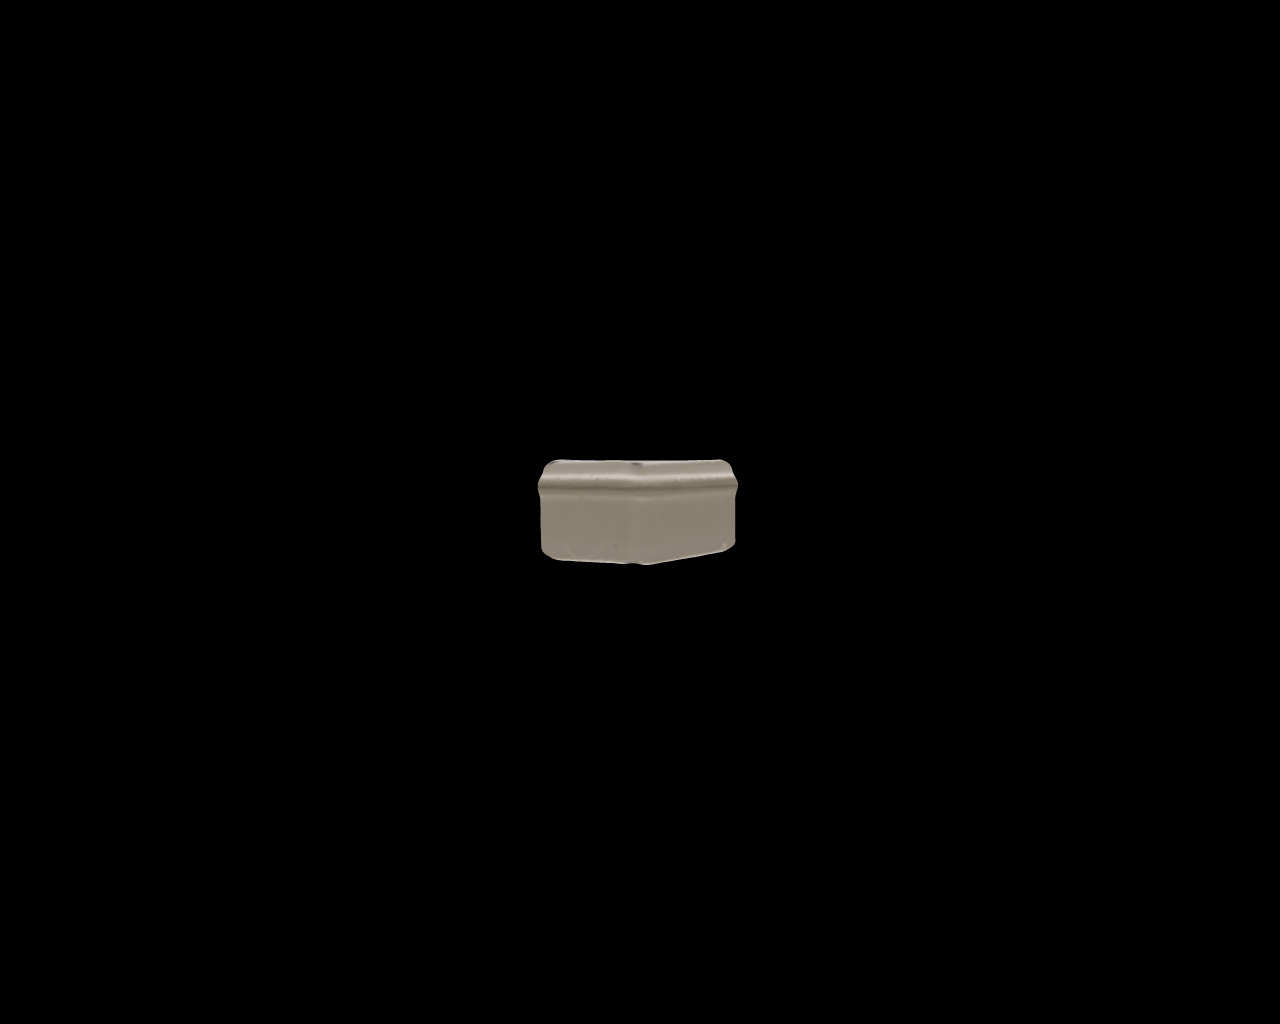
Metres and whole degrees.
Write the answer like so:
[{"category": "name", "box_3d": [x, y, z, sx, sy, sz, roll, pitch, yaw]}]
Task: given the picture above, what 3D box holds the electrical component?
[{"category": "electrical component", "box_3d": [0.001, -0.003, 0.650, 0.078, 0.057, 0.113, 2, 3, 36]}]
